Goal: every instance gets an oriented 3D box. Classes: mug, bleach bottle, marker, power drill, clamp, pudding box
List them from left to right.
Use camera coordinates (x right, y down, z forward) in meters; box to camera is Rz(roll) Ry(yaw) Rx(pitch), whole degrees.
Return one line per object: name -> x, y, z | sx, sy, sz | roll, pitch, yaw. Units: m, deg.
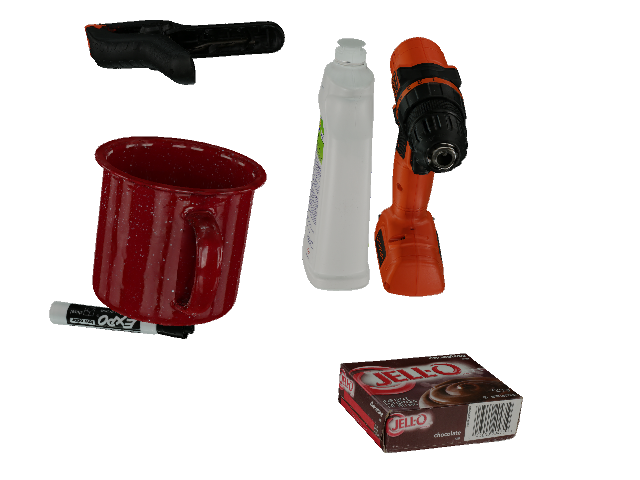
marker -> -0.160, 0.064, 0.864 | 0.121, 0.020, 0.020 | 5, 1, 13
clamp -> -0.116, -0.158, 0.855 | 0.172, 0.039, 0.120 | 20, 28, 41
mug -> -0.077, -0.001, 0.579 | 0.093, 0.081, 0.117 | 0, 22, -26
bleach bottle -> 0.023, -0.080, 1.099 | 0.068, 0.251, 0.102 | -1, 28, -10
power drill -> 0.082, -0.050, 0.864 | 0.057, 0.188, 0.184 | 3, 33, -2
pudding box -> 0.081, 0.120, 0.805 | 0.113, 0.039, 0.090 | 0, 17, -22
